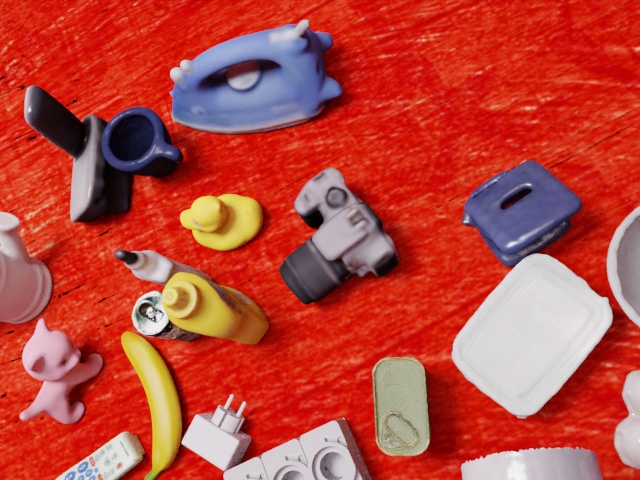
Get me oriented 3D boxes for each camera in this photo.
[{"bbox_3d":[0.006,0.003,0.705,0.137,0.101,0.143,-38,71,2],"label":"camera"}]

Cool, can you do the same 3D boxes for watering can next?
[{"bbox_3d":[-0.455,0.043,0.753,0.100,0.194,0.173,11,79,16],"label":"watering can"}]

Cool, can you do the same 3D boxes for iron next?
[{"bbox_3d":[-0.108,-0.220,0.765,0.258,0.142,0.118,-13,74,10],"label":"iron"}]

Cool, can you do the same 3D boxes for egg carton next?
[{"bbox_3d":[0.385,0.198,0.587,0.150,0.069,0.107,13,80,16],"label":"egg carton"}]

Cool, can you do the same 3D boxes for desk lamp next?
[{"bbox_3d":[0.204,0.289,0.530,0.117,0.214,0.203,-9,75,11],"label":"desk lamp"}]

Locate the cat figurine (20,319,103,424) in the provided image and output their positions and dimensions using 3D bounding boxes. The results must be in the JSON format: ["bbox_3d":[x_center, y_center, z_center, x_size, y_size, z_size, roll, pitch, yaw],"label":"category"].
[{"bbox_3d":[-0.347,0.171,0.737,0.067,0.118,0.128,15,80,16],"label":"cat figurine"}]

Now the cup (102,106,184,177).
[{"bbox_3d":[-0.226,-0.121,0.792,0.117,0.095,0.092,19,82,17],"label":"cup"}]

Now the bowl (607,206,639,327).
[{"bbox_3d":[0.393,0.037,0.621,0.167,0.075,0.167,-3,76,12],"label":"bowl"}]

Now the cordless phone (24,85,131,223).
[{"bbox_3d":[-0.339,-0.111,0.768,0.094,0.185,0.147,-8,75,11],"label":"cordless phone"}]

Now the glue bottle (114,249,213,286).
[{"bbox_3d":[-0.200,0.036,0.707,0.078,0.173,0.037,16,81,17],"label":"glue bottle"}]

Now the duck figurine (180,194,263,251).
[{"bbox_3d":[-0.132,-0.031,0.753,0.104,0.086,0.077,-11,74,10],"label":"duck figurine"}]

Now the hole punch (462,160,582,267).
[{"bbox_3d":[0.230,-0.035,0.668,0.108,0.091,0.101,-34,72,3],"label":"hole punch"}]
